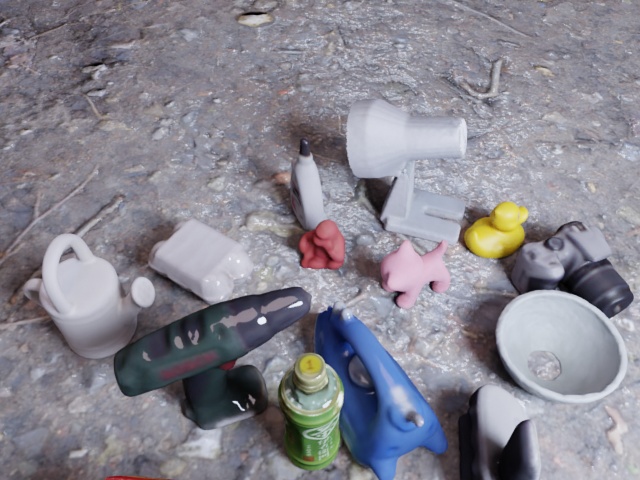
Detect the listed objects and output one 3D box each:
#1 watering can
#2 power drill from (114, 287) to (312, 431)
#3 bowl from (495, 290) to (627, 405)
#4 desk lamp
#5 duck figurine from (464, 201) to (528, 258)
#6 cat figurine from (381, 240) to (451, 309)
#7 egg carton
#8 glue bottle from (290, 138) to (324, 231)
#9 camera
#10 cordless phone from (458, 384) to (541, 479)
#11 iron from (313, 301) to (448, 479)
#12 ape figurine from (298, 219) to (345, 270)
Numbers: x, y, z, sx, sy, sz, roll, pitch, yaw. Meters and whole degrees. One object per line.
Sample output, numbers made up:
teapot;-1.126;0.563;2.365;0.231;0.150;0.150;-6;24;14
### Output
watering can;-0.310;0.068;0.765;0.173;0.194;0.100;-12;52;-10
power drill;-0.118;0.147;0.694;0.230;0.208;0.075;-16;53;-13
bowl;0.316;0.155;0.777;0.167;0.075;0.167;0;51;0
desk lamp;0.142;-0.115;0.903;0.203;0.214;0.118;13;52;10
duck figurine;0.284;-0.023;0.912;0.105;0.086;0.077;-15;53;-12
cat figurine;0.137;0.041;0.839;0.128;0.118;0.067;-26;56;-19
egg carton;-0.180;0.033;0.874;0.150;0.069;0.107;26;56;19
glue bottle;-0.023;-0.095;0.912;0.037;0.173;0.078;-21;54;-16
camera;0.382;0.050;0.845;0.143;0.101;0.136;-19;54;-15
cordless phone;0.219;0.223;0.651;0.094;0.185;0.147;2;51;1
iron;0.057;0.161;0.728;0.119;0.141;0.257;-23;55;-17
ape figurine;0.008;0.003;0.885;0.076;0.092;0.077;-35;59;-25
